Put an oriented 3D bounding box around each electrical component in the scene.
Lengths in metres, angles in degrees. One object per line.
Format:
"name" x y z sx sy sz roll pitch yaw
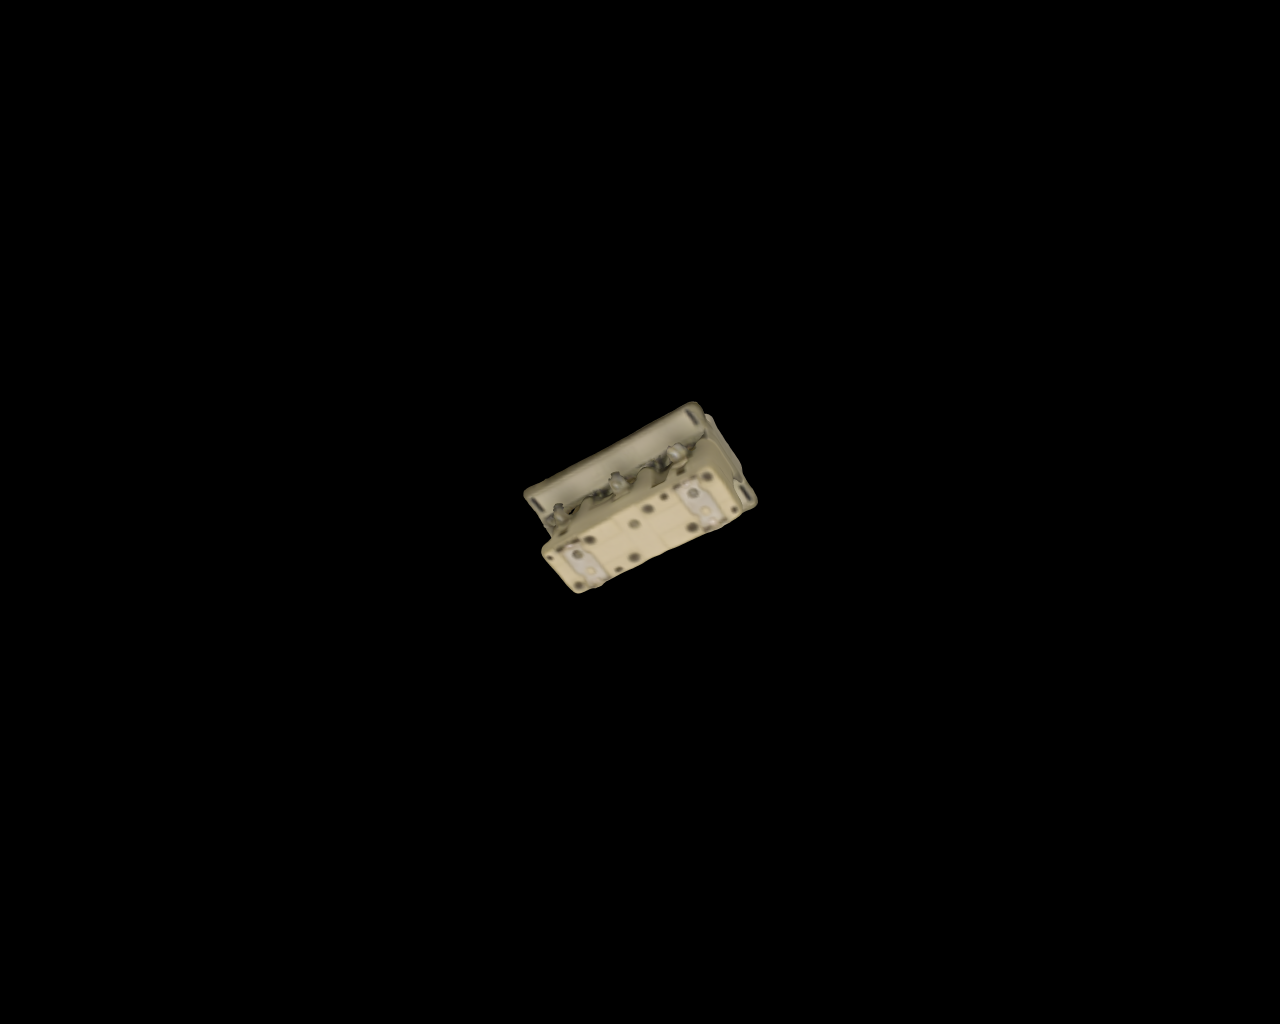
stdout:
"electrical component" 0.001 -0.003 0.650 0.121 0.078 0.063 -26 30 17
